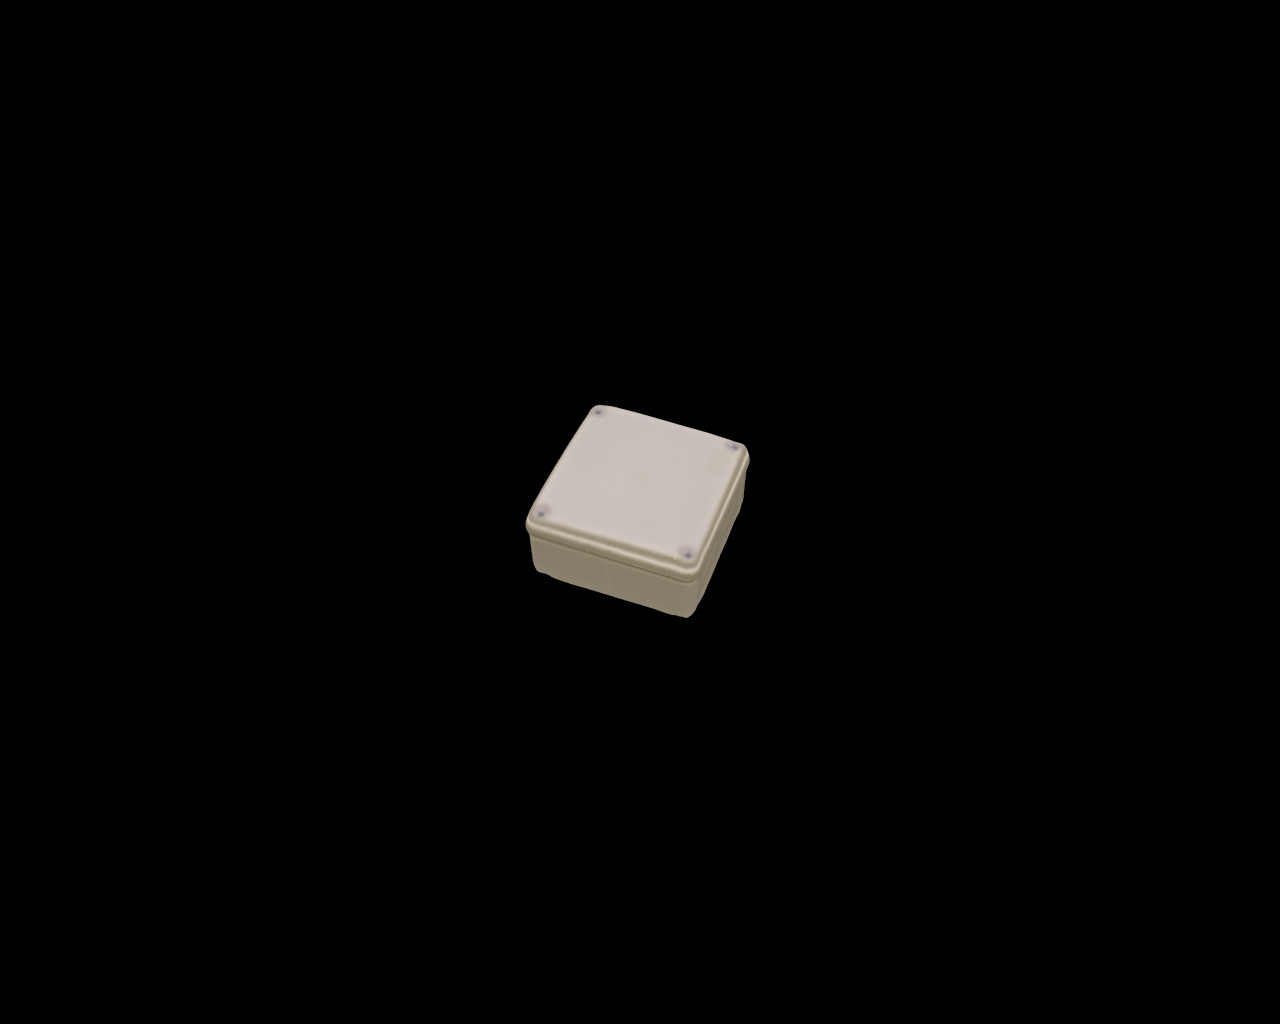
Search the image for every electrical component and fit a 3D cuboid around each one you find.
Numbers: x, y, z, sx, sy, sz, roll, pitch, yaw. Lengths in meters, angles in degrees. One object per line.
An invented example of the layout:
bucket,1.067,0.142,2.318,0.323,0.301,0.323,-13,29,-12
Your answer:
electrical component,0.001,-0.003,0.650,0.109,0.109,0.056,17,-39,14
